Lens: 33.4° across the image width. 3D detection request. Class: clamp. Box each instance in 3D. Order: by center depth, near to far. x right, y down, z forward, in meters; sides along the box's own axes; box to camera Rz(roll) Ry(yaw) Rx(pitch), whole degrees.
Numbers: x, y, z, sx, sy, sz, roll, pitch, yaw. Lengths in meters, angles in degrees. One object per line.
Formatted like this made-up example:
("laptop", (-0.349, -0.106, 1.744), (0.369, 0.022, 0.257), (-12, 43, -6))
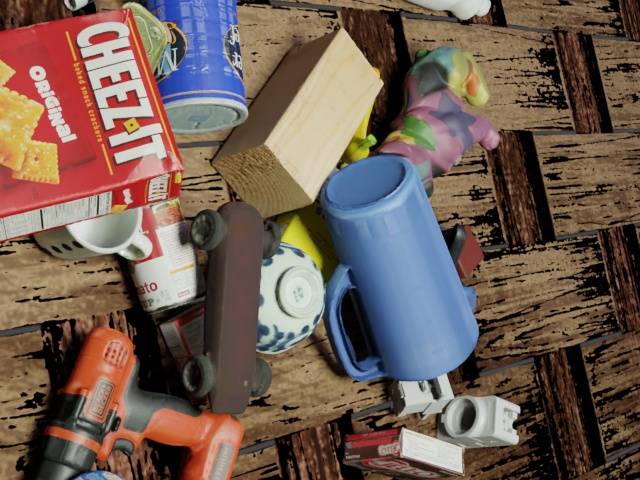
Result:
("clamp", (0.124, 0.048, 1.298), (0.039, 0.120, 0.171), (-69, 155, -46))

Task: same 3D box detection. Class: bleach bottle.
("bleach bottle", (0.148, -0.357, 1.452), (0.250, 0.068, 0.102), (18, 67, -43))

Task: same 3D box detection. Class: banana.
("banana", (0.047, -0.140, 1.276), (0.037, 0.070, 0.197), (42, 27, -23))

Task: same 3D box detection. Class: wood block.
("wood block", (-0.021, -0.132, 1.199), (0.090, 0.091, 0.205), (50, 49, -25))

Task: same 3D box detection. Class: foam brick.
("foam brick", (0.156, 0.020, 1.341), (0.052, 0.078, 0.051), (-40, 105, -43))

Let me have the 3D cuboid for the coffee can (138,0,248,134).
("coffee can", (-0.131, -0.190, 1.097), (0.102, 0.103, 0.140), (4, 76, -44))

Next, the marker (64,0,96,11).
("marker", (-0.214, -0.264, 1.097), (0.120, 0.020, 0.020), (-40, 107, -43))

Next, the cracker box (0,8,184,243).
("cracker box", (-0.240, -0.095, 0.902), (0.213, 0.072, 0.164), (-16, 75, -17))

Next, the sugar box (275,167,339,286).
("sugar box", (-0.008, 0.001, 1.207), (0.093, 0.048, 0.176), (46, 52, -24))

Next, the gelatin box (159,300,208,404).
("gelatin box", (-0.114, 0.111, 1.083), (0.073, 0.030, 0.089), (-28, 99, -47))

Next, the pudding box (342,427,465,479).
("pudding box", (0.095, 0.244, 1.210), (0.113, 0.090, 0.039), (22, 63, -39))

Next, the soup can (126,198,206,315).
("soup can", (-0.155, 0.014, 1.042), (0.068, 0.069, 0.102), (-21, 94, -46))

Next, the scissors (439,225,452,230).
("scissors", (0.135, -0.025, 1.329), (0.201, 0.096, 0.016), (-7, 70, -42))

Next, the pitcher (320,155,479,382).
("pitcher", (0.077, 0.037, 1.176), (0.149, 0.145, 0.243), (-72, 147, -48))

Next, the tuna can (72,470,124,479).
("tuna can", (-0.190, 0.242, 0.910), (0.085, 0.034, 0.086), (-9, 105, -35))

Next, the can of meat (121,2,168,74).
("can of meat", (-0.204, -0.169, 1.033), (0.057, 0.084, 0.102), (37, 56, -32))

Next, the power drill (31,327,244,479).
("power drill", (-0.168, 0.196, 0.985), (0.187, 0.057, 0.184), (34, 65, -35))
